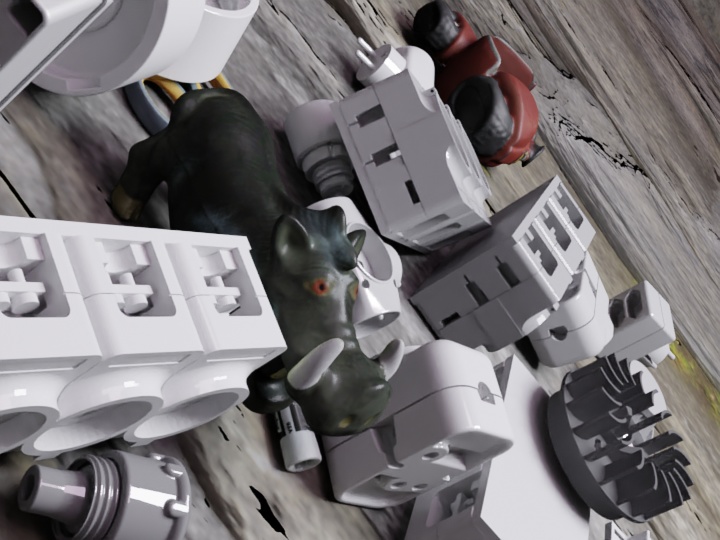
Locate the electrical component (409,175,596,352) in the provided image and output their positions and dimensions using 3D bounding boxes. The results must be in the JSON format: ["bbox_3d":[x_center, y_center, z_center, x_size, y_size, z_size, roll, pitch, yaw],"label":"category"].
[{"bbox_3d":[0.110,-0.002,0.778,0.061,0.089,0.150,55,29,-5],"label":"electrical component"}]

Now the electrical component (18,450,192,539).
[{"bbox_3d":[-0.100,0.090,0.417,0.062,0.048,0.048,23,43,-36],"label":"electrical component"}]

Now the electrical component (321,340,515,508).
[{"bbox_3d":[0.027,0.079,0.567,0.054,0.095,0.059,23,43,-46],"label":"electrical component"}]

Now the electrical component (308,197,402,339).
[{"bbox_3d":[0.000,0.000,0.656,0.079,0.044,0.077,1,61,-57],"label":"electrical component"}]

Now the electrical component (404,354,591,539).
[{"bbox_3d":[0.084,0.135,0.633,0.089,0.062,0.150,49,30,-14],"label":"electrical component"}]

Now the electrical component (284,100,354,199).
[{"bbox_3d":[-0.022,-0.074,0.699,0.040,0.040,0.078,14,51,-51],"label":"electrical component"}]

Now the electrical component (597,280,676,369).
[{"bbox_3d":[0.249,0.061,0.953,0.077,0.066,0.047,42,32,-25],"label":"electrical component"}]

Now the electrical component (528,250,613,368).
[{"bbox_3d":[0.164,0.032,0.851,0.059,0.054,0.095,62,25,-18],"label":"electrical component"}]

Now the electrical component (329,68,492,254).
[{"bbox_3d":[0.042,-0.068,0.715,0.089,0.062,0.150,68,11,9],"label":"electrical component"}]

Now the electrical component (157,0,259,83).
[{"bbox_3d":[-0.109,-0.168,0.619,0.108,0.060,0.108,30,34,-23],"label":"electrical component"}]

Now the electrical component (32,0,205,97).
[{"bbox_3d":[-0.130,-0.144,0.541,0.108,0.108,0.060,57,23,-1],"label":"electrical component"}]

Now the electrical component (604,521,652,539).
[{"bbox_3d":[0.163,0.228,0.660,0.078,0.063,0.121,48,30,-16],"label":"electrical component"}]

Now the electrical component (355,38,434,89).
[{"bbox_3d":[0.024,-0.148,0.838,0.079,0.044,0.077,41,33,-27],"label":"electrical component"}]

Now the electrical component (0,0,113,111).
[{"bbox_3d":[-0.176,-0.121,0.442,0.108,0.109,0.056,52,32,-9],"label":"electrical component"}]

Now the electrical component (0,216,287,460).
[{"bbox_3d":[-0.111,0.031,0.410,0.150,0.089,0.061,3,59,-56],"label":"electrical component"}]
